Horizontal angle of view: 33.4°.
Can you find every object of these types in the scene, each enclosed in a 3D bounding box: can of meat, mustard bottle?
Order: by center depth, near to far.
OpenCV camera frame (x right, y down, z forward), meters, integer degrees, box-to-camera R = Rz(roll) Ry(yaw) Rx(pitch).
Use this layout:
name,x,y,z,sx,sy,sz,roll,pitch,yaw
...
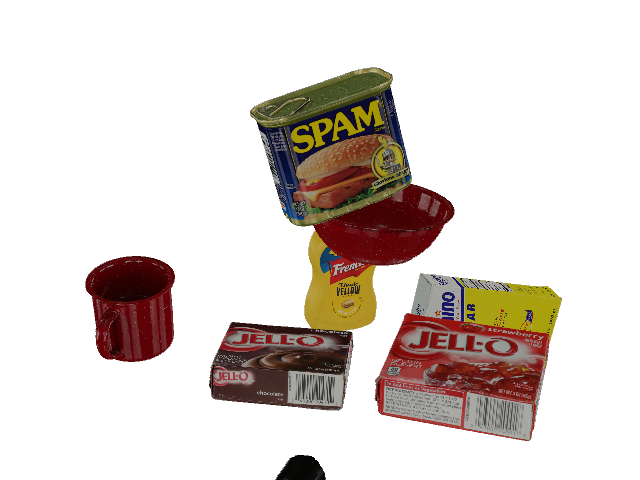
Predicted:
name,x,y,z,sx,sy,sz,roll,pitch,yaw
can of meat,0.010,-0.067,0.770,0.102,0.084,0.057,-20,23,-11
mustard bottle,0.031,0.025,1.415,0.096,0.192,0.058,-4,26,-17

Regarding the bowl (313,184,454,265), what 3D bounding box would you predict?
name,x,y,z,sx,sy,sz,roll,pitch,yaw
bowl,0.058,-0.016,1.119,0.162,0.055,0.162,4,21,-2

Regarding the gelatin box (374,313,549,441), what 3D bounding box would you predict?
name,x,y,z,sx,sy,sz,roll,pitch,yaw
gelatin box,0.083,0.076,0.616,0.089,0.030,0.073,8,28,15

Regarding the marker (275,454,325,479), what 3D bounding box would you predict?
name,x,y,z,sx,sy,sz,roll,pitch,yaw
marker,-0.028,0.119,0.417,0.020,0.020,0.121,0,20,25

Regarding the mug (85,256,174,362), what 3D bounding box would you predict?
name,x,y,z,sx,sy,sz,roll,pitch,yaw
mug,-0.202,0.081,1.125,0.093,0.081,0.117,9,32,14

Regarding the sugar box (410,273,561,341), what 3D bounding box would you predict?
name,x,y,z,sx,sy,sz,roll,pitch,yaw
sugar box,0.199,0.097,1.304,0.176,0.093,0.048,5,18,-19

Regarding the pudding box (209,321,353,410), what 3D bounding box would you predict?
name,x,y,z,sx,sy,sz,roll,pitch,yaw
pudding box,-0.031,0.106,0.914,0.113,0.039,0.090,6,20,4
